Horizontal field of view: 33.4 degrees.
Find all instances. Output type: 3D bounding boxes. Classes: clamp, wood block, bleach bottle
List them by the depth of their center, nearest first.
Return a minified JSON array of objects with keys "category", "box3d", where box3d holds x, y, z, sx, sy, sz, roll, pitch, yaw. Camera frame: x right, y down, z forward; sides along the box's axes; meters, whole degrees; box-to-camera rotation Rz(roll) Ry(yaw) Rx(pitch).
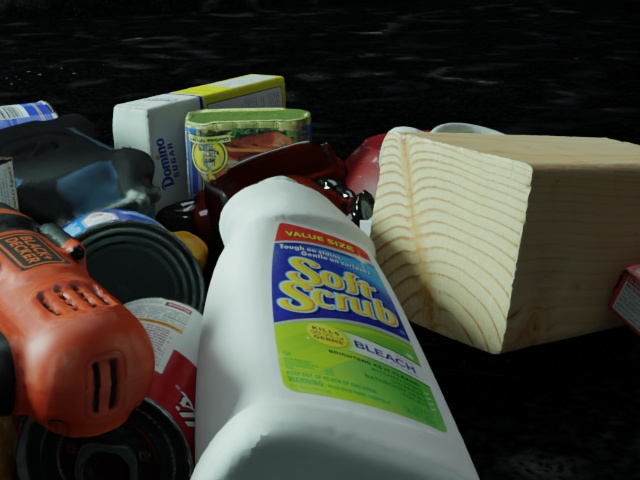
[{"category":"bleach bottle","box3d":[-0.011,0.035,0.454,0.102,0.068,0.251,20,23,-19]},{"category":"clamp","box3d":[0.010,0.055,0.540,0.172,0.039,0.120,13,17,31]},{"category":"wood block","box3d":[0.128,-0.006,0.578,0.090,0.091,0.205,20,17,42]}]

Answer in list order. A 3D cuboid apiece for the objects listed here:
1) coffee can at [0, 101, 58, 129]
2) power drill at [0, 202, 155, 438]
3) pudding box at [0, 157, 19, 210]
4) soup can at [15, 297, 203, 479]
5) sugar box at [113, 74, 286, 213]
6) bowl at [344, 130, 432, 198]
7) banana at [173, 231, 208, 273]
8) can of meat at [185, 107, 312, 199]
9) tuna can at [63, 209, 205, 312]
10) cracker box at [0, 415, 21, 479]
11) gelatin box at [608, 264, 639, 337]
[{"category":"coffee can","box3d":[-0.258,-0.041,0.759,0.140,0.103,0.103,-11,20,-30]},{"category":"power drill","box3d":[-0.174,0.026,0.368,0.187,0.057,0.185,-11,23,-33]},{"category":"pudding box","box3d":[-0.205,0.009,0.575,0.090,0.113,0.039,4,22,19]},{"category":"soup can","box3d":[-0.077,0.071,0.446,0.068,0.068,0.102,0,17,4]},{"category":"sugar box","box3d":[-0.095,-0.081,0.891,0.048,0.093,0.175,11,21,36]},{"category":"bowl","box3d":[0.080,-0.052,0.851,0.162,0.055,0.162,-2,17,0]},{"category":"banana","box3d":[-0.121,-0.006,0.698,0.037,0.069,0.198,-29,37,-20]},{"category":"can of meat","box3d":[-0.054,-0.057,0.827,0.102,0.084,0.057,-2,18,-1]},{"category":"tuna can","box3d":[-0.106,0.028,0.557,0.086,0.086,0.034,-8,16,-21]},{"category":"cracker box","box3d":[-0.194,0.109,0.322,0.164,0.072,0.213,-1,17,-2]},{"category":"gelatin box","box3d":[0.200,0.042,0.529,0.073,0.030,0.089,-11,43,-34]}]
